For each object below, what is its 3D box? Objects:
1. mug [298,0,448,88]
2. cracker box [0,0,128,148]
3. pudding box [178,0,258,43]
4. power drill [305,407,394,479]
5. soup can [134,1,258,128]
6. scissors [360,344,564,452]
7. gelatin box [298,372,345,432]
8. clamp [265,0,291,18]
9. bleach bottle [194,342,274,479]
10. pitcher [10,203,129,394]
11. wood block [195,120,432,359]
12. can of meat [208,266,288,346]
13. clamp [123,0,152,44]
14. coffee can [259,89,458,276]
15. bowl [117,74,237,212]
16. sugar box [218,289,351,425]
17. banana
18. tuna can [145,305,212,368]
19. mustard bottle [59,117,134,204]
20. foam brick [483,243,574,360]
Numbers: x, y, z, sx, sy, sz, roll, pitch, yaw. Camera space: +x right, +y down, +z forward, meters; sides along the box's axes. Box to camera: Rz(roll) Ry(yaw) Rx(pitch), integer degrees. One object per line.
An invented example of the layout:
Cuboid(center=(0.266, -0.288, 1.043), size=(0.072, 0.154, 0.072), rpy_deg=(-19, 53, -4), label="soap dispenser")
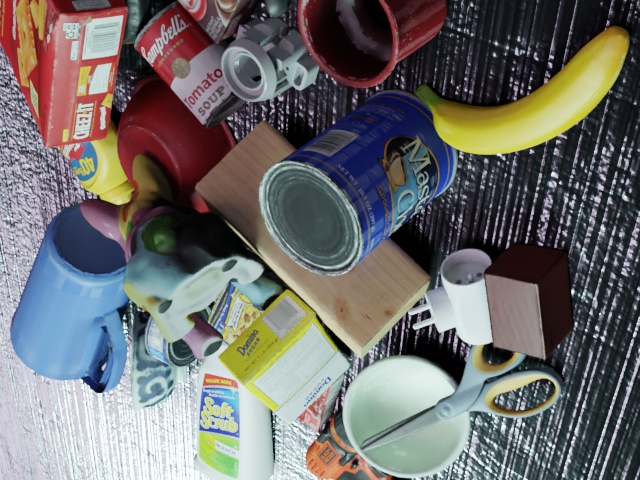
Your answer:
Cuboid(center=(0.045, -0.183, 0.807), size=(0.093, 0.081, 0.117), rpy_deg=(29, 136, 25), label="mug")
Cuboid(center=(-0.261, -0.222, 1.023), size=(0.214, 0.072, 0.164), rpy_deg=(59, 146, 30), label="cracker box")
Cuboid(center=(-0.090, -0.241, 0.926), size=(0.090, 0.039, 0.114), rpy_deg=(47, 140, 7), label="pudding box")
Cuboid(center=(0.079, 0.253, 1.128), size=(0.188, 0.057, 0.185), rpy_deg=(47, 144, 10), label="power drill")
Cuboid(center=(-0.113, -0.162, 0.986), size=(0.102, 0.068, 0.069), rpy_deg=(49, 141, 2), label="soup can")
Cuboid(center=(0.117, 0.133, 0.970), size=(0.202, 0.016, 0.096), rpy_deg=(-13, 97, 21), label="scissors")
Cuboid(center=(-0.017, 0.159, 1.167), size=(0.073, 0.030, 0.089), rpy_deg=(35, 138, 20), label="gelatin box")
Cuboid(center=(-0.047, -0.264, 0.834), size=(0.120, 0.039, 0.172), rpy_deg=(34, 121, 7), label="clamp")
Cuboid(center=(-0.106, 0.179, 1.245), size=(0.103, 0.068, 0.251), rpy_deg=(23, 130, 31), label="bleach bottle")
Cuboid(center=(-0.279, 0.069, 1.258), size=(0.149, 0.145, 0.243), rpy_deg=(20, 145, -11), label="pitcher")
Cuboid(center=(-0.006, 0.001, 0.967), size=(0.206, 0.090, 0.091), rpy_deg=(44, 173, 10), label="wood block")
Cuboid(center=(-0.061, 0.076, 1.110), size=(0.084, 0.057, 0.102), rpy_deg=(38, 116, 21), label="can of meat")
Cuboid(center=(-0.176, -0.260, 0.969), size=(0.210, 0.036, 0.164), rpy_deg=(113, 143, -64), label="clamp")
Cuboid(center=(0.033, -0.049, 0.874), size=(0.103, 0.140, 0.103), rpy_deg=(25, 134, 29), label="coffee can")
Cuboid(center=(-0.157, -0.086, 1.097), size=(0.162, 0.055, 0.162), rpy_deg=(26, 134, 29), label="bowl")
Cuboid(center=(-0.031, 0.118, 1.038), size=(0.048, 0.093, 0.176), rpy_deg=(44, 173, 21), label="sugar box")
Cuboid(center=(0.151, -0.102, 0.801), size=(0.198, 0.037, 0.069), rpy_deg=(-11, 113, 47), label="banana")
Cuboid(center=(-0.159, 0.101, 1.217), size=(0.034, 0.086, 0.086), rpy_deg=(22, 132, 29), label="tuna can")
Cuboid(center=(-0.256, -0.113, 1.168), size=(0.096, 0.058, 0.191), rpy_deg=(-11, 111, 54), label="mustard bottle")
Cuboid(center=(0.173, 0.050, 0.884), size=(0.051, 0.052, 0.078), rpy_deg=(13, 127, 38), label="foam brick")
